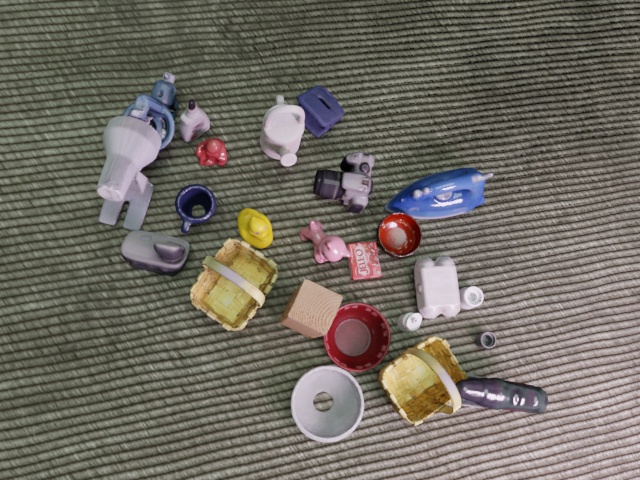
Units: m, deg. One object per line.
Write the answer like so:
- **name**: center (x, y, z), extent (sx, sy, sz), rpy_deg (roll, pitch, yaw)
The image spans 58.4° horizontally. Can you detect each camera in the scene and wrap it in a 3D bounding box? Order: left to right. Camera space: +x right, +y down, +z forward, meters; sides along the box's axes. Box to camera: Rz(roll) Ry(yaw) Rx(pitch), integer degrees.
- **camera**: center (0.058, -0.150, 1.405), extent (0.137, 0.100, 0.143), rpy_deg (9, 77, -7)

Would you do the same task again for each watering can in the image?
- **watering can**: center (-0.084, -0.262, 1.356), extent (0.101, 0.194, 0.173), rpy_deg (-28, 84, -13)

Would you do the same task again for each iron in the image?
- **iron**: center (0.296, -0.119, 1.417), extent (0.258, 0.141, 0.118), rpy_deg (-14, 81, -12)

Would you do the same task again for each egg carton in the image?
- **egg carton**: center (0.285, 0.116, 1.404), extent (0.107, 0.069, 0.150), rpy_deg (-4, 79, -10)

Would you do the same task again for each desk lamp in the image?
- **desk lamp**: center (-0.427, -0.143, 1.266), extent (0.118, 0.213, 0.203), rpy_deg (14, 77, -6)

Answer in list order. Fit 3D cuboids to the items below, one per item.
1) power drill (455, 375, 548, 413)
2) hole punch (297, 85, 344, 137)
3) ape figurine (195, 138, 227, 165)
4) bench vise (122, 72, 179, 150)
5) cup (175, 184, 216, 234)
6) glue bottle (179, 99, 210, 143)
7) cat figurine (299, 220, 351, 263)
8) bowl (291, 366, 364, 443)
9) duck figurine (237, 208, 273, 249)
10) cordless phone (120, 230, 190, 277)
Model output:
- **power drill**: center (0.382, 0.349, 1.301), extent (0.230, 0.208, 0.076), rpy_deg (9, 77, -7)
- **hole punch**: center (0.000, -0.333, 1.437), extent (0.101, 0.091, 0.108), rpy_deg (-43, 88, -14)
- **ape figurine**: center (-0.256, -0.215, 1.371), extent (0.078, 0.092, 0.076), rpy_deg (37, 75, 0)
- **bench vise**: center (-0.392, -0.300, 1.300), extent (0.121, 0.219, 0.207), rpy_deg (1, 78, -9)
- **cup**: center (-0.291, -0.062, 1.333), extent (0.092, 0.095, 0.118), rpy_deg (20, 76, -5)
- **glue bottle**: center (-0.296, -0.286, 1.337), extent (0.078, 0.173, 0.037), rpy_deg (-43, 87, -14)
- **cat figurine**: center (0.012, 0.005, 1.357), extent (0.067, 0.117, 0.128), rpy_deg (-36, 86, -14)
- **bowl**: center (0.012, 0.371, 1.305), extent (0.167, 0.074, 0.167), rpy_deg (2, 78, -9)
- **duck figurine**: center (-0.152, -0.034, 1.354), extent (0.077, 0.086, 0.104), rpy_deg (-35, 86, -14)
- **cordless phone**: center (-0.366, 0.016, 1.258), extent (0.147, 0.185, 0.094), rpy_deg (10, 77, -7)
